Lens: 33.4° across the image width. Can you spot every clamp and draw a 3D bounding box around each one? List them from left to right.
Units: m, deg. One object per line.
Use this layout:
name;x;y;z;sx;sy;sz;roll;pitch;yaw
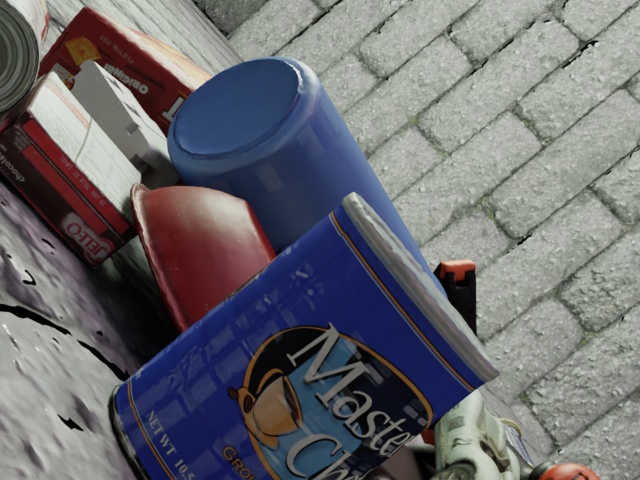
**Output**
clamp;0.119;0.105;0.973;0.210;0.036;0.164;93;-12;-49

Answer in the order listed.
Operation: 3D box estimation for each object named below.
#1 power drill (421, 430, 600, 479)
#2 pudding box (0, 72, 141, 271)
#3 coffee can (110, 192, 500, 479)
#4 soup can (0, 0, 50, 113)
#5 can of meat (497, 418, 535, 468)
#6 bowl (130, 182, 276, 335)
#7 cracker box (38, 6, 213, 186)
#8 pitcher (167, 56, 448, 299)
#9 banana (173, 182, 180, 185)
power drill;0.141;0.203;0.866;0.188;0.057;0.184;38;-36;31
pudding box;-0.142;-0.043;0.604;0.090;0.039;0.113;52;7;-21
coffee can;-0.007;0.062;0.475;0.103;0.140;0.103;50;6;-7
soup can;-0.182;-0.111;0.576;0.068;0.068;0.102;48;7;-25
can of meat;0.166;0.231;0.997;0.084;0.057;0.102;-101;-166;-73
bowl;-0.048;0.030;0.607;0.162;0.055;0.162;-33;97;-90
cracker box;-0.118;-0.108;0.876;0.164;0.072;0.213;37;6;0
pitcher;-0.005;0.001;0.742;0.149;0.145;0.242;18;-30;41
banana;-0.061;0.009;0.912;0.197;0.037;0.070;48;6;-27
